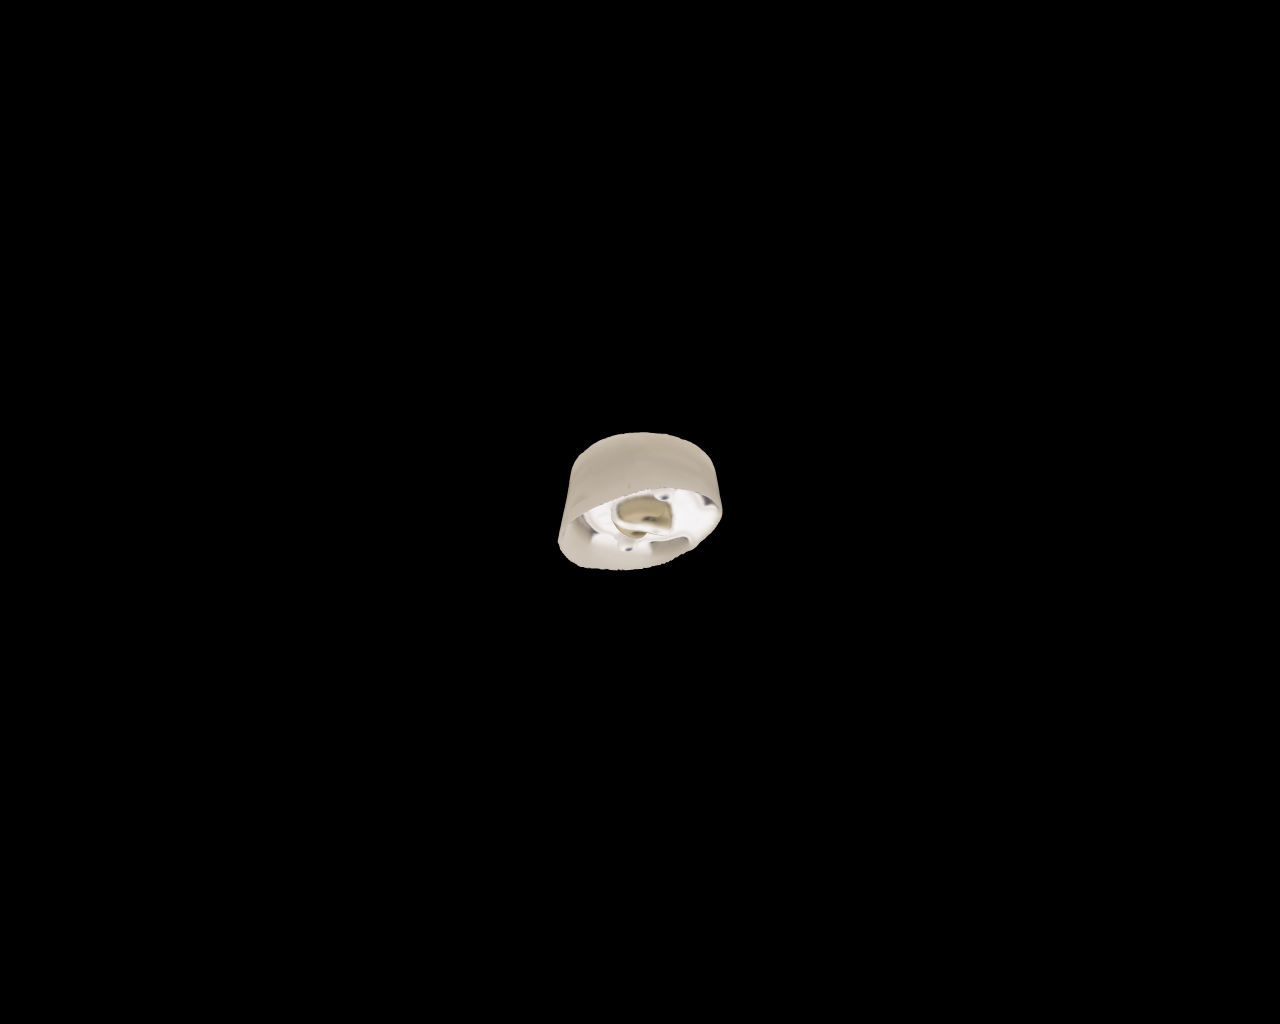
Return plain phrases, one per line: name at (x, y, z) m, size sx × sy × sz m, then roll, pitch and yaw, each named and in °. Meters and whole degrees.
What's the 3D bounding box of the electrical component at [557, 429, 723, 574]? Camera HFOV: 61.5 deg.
electrical component at (0.001, -0.003, 0.650) m, size 0.099 × 0.064 × 0.099 m, roll 0°, pitch -34°, yaw 0°
